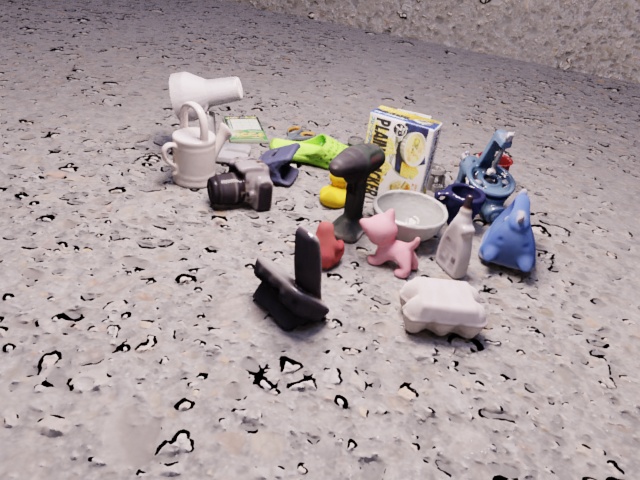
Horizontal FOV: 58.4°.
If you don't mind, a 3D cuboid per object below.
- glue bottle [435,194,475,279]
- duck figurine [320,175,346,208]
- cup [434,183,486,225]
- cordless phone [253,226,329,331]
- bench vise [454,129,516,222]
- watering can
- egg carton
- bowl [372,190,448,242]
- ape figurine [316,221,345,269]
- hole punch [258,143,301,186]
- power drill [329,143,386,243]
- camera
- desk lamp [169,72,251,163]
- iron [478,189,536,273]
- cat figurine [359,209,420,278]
[{"bbox_3d":[0.277,-0.012,1.136,0.037,0.173,0.078,-7,35,-23],"label":"glue bottle"},{"bbox_3d":[0.041,-0.131,1.354,0.077,0.086,0.105,17,33,15],"label":"duck figurine"},{"bbox_3d":[0.311,-0.071,1.311,0.118,0.095,0.091,1,33,-10],"label":"cup"},{"bbox_3d":[-0.046,0.042,0.966,0.094,0.185,0.147,-22,43,-38],"label":"cordless phone"},{"bbox_3d":[0.390,-0.179,1.381,0.122,0.220,0.206,-13,38,-30],"label":"bench vise"},{"bbox_3d":[-0.288,-0.230,1.334,0.100,0.194,0.173,20,34,18],"label":"watering can"},{"bbox_3d":[0.215,0.119,1.011,0.150,0.069,0.107,5,32,-4],"label":"egg carton"},{"bbox_3d":[0.192,-0.041,1.256,0.167,0.075,0.167,6,32,-3],"label":"bowl"},{"bbox_3d":[0.010,0.004,1.127,0.077,0.092,0.076,13,32,8],"label":"ape figurine"},{"bbox_3d":[-0.105,-0.195,1.417,0.101,0.091,0.109,12,32,7],"label":"hole punch"},{"bbox_3d":[0.069,-0.106,1.204,0.075,0.208,0.230,19,34,18],"label":"power drill"},{"bbox_3d":[-0.187,-0.135,1.295,0.137,0.101,0.142,-9,36,-25],"label":"camera"},{"bbox_3d":[-0.275,-0.315,1.453,0.203,0.213,0.118,6,32,-3],"label":"desk lamp"},{"bbox_3d":[0.424,-0.039,1.241,0.118,0.141,0.259,16,33,13],"label":"iron"},{"bbox_3d":[0.141,-0.002,1.142,0.127,0.118,0.067,23,35,23],"label":"cat figurine"}]
